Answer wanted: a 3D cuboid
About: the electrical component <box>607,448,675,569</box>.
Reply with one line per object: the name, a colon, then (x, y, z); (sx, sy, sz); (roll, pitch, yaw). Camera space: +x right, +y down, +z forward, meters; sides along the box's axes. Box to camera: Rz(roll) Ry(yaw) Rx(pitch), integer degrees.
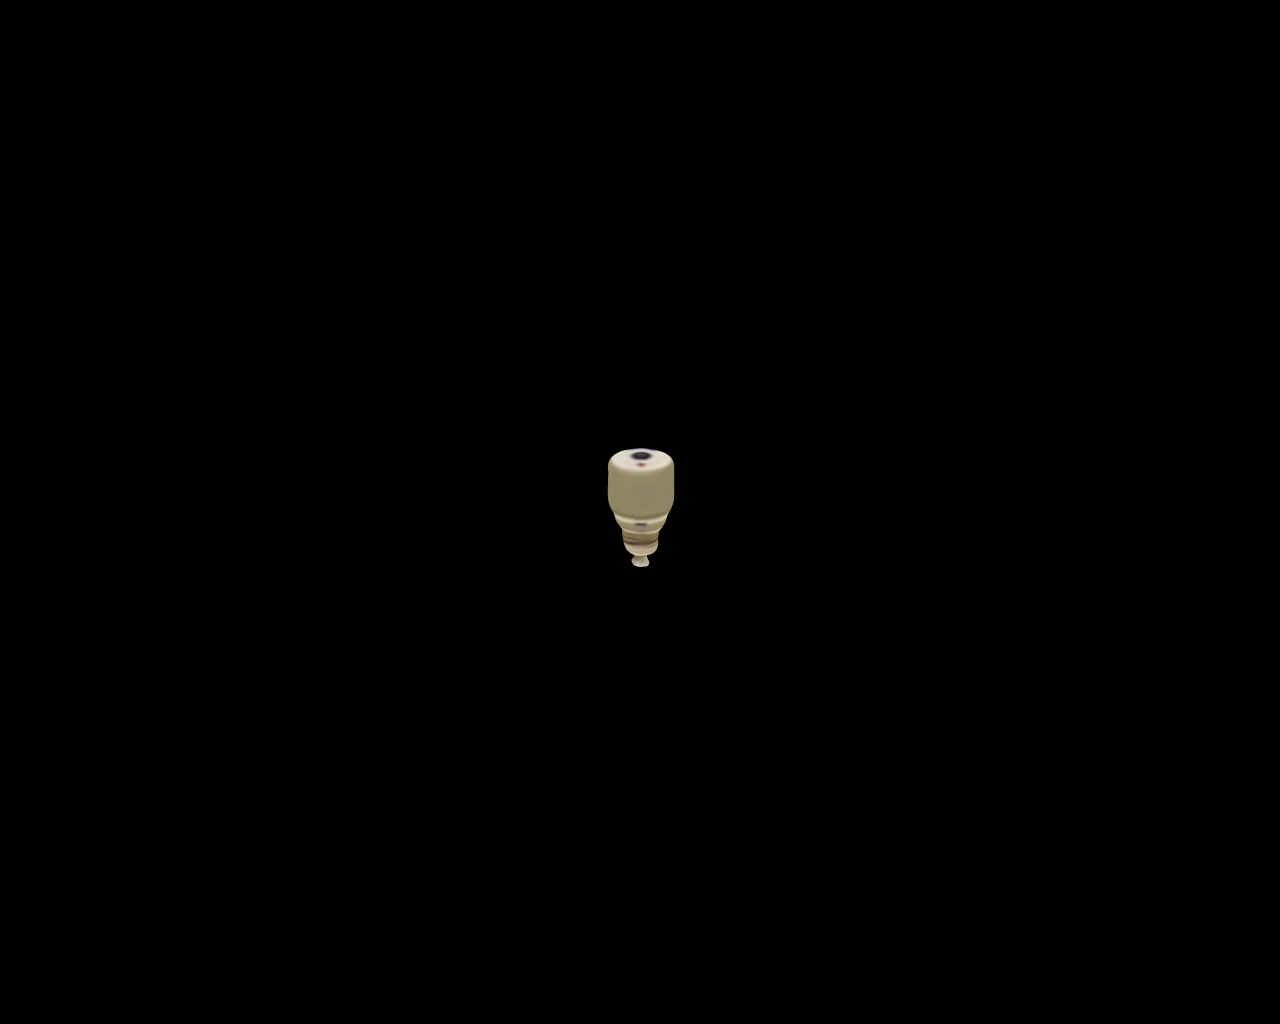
electrical component: (0.001, -0.003, 0.650); (0.040, 0.078, 0.040); (0, 25, 0)
